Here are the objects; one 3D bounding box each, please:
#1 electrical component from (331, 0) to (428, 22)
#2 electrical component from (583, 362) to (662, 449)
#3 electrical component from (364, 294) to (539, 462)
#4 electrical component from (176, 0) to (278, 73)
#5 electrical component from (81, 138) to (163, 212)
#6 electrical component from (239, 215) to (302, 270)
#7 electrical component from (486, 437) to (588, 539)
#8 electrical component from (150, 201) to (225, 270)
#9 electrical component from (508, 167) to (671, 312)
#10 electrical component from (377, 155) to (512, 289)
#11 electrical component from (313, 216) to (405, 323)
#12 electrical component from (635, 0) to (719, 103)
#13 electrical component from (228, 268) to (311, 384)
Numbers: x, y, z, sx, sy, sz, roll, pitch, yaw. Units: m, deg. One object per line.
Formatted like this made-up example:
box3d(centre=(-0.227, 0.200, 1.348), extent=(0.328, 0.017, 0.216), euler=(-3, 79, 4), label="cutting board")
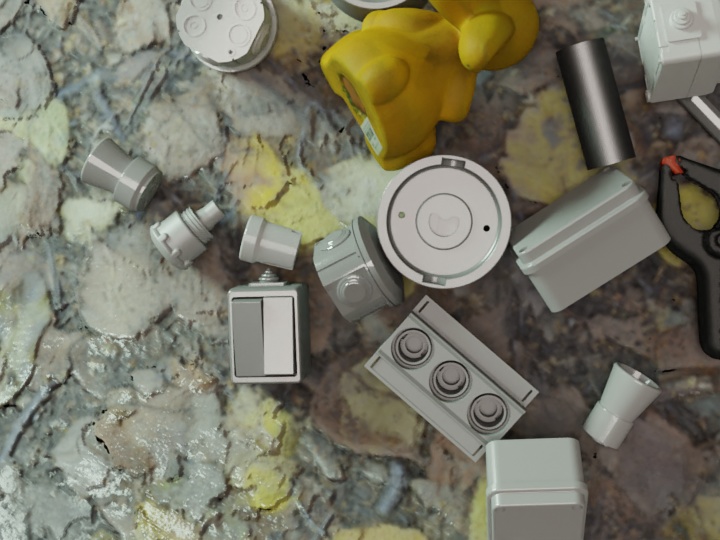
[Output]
box3d(centre=(0.015, -0.260, 0.879), extent=(0.108, 0.060, 0.108), euler=(0, 94, 6), label="electrical component")
box3d(centre=(0.216, 0.116, 0.898), extent=(0.044, 0.044, 0.065), euler=(30, 101, 3), label="electrical component")
box3d(centre=(0.076, 0.088, 0.898), extent=(0.121, 0.063, 0.078), euler=(41, 97, 1), label="electrical component")
box3d(centre=(-0.112, -0.208, 0.900), extent=(0.080, 0.051, 0.080), euler=(0, 94, 6), label="electrical component")
box3d(centre=(-0.204, -0.081, 0.922), extent=(0.055, 0.045, 0.045), euler=(31, 97, 2), label="electrical component")
box3d(centre=(-0.076, -0.022, 0.917), extent=(0.046, 0.040, 0.040), euler=(15, 96, -1), label="electrical component")
box3d(centre=(0.141, 0.190, 0.872), extent=(0.078, 0.113, 0.057), euler=(-3, 49, 5), label="electrical component")
box3d(centre=(-0.145, -0.034, 0.921), extent=(0.062, 0.048, 0.048), euler=(-39, 90, 0), label="electrical component")
box3d(centre=(0.181, -0.027, 0.868), extent=(0.113, 0.078, 0.057), euler=(-33, 105, 7), label="electrical component")
box3d(centre=(0.070, -0.041, 0.890), extent=(0.108, 0.060, 0.108), euler=(0, 94, 6), label="electrical component")
box3d(centre=(0.000, 0.000, 0.892), extent=(0.051, 0.080, 0.080), euler=(-27, 91, 13), label="electrical component")
box3d(centre=(0.255, -0.179, 0.839), extent=(0.061, 0.096, 0.061), euler=(-8, 75, 6), label="electrical component")
box3d(centre=(-0.077, 0.047, 0.911), extent=(0.062, 0.061, 0.096), euler=(-1, 94, 6), label="electrical component")
